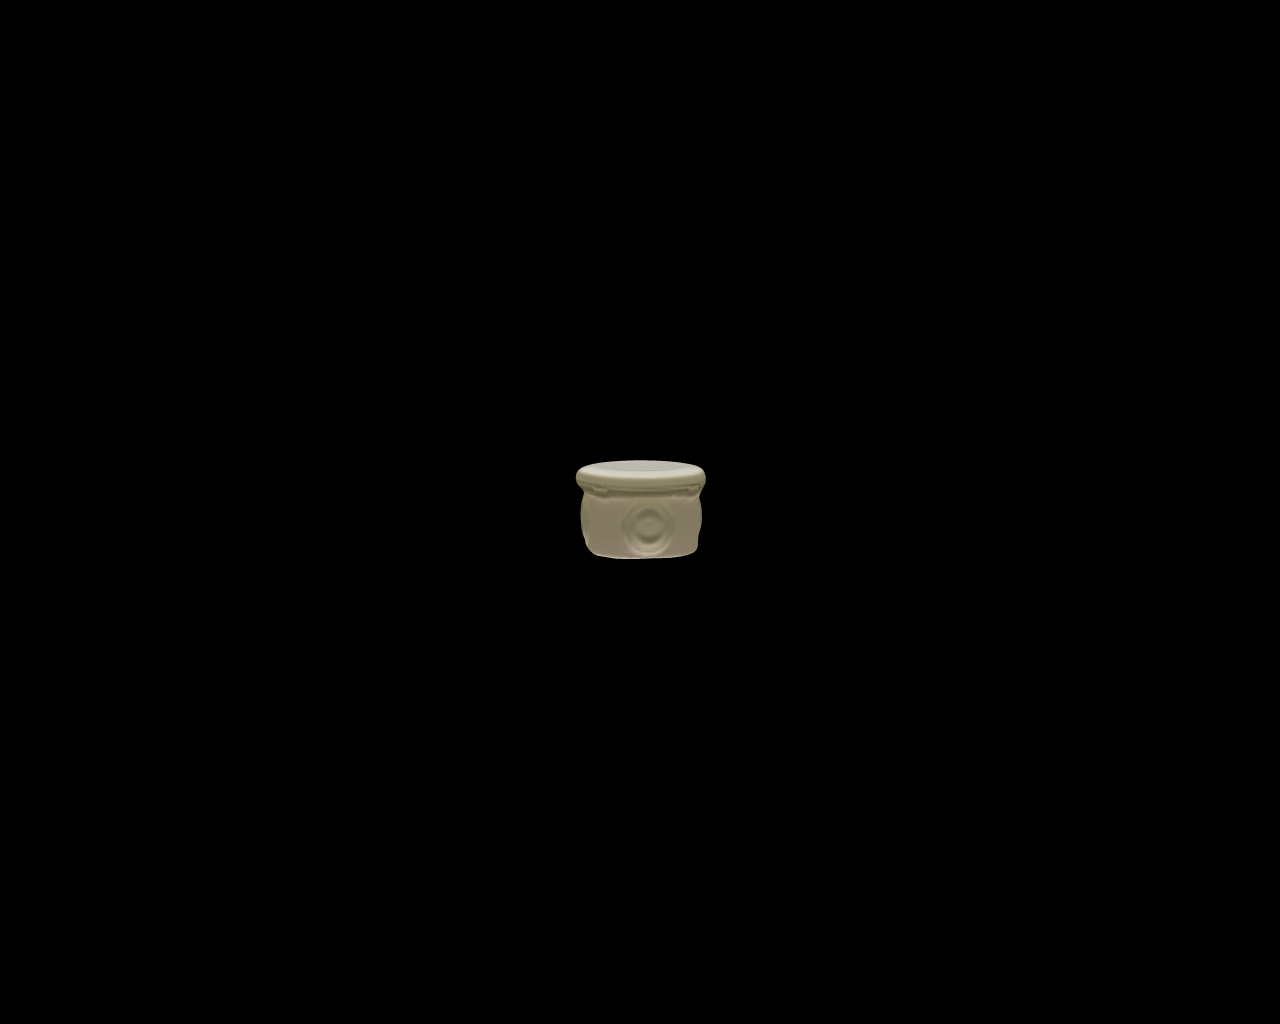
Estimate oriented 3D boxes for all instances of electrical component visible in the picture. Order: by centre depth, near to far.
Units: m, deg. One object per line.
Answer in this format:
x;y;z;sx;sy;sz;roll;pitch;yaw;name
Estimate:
0.001;-0.003;0.650;0.080;0.051;0.080;0;9;0;electrical component
